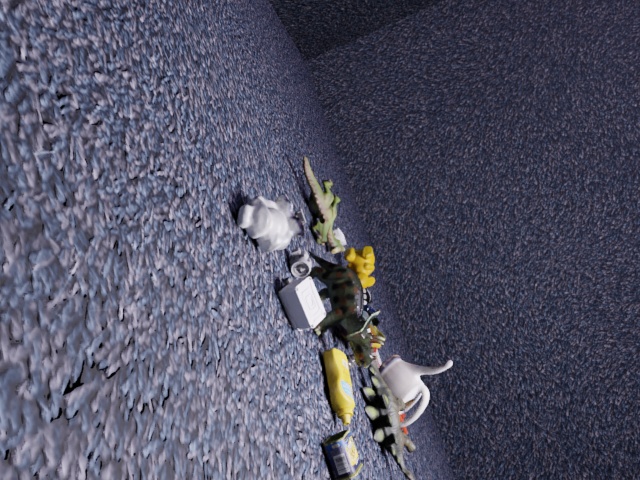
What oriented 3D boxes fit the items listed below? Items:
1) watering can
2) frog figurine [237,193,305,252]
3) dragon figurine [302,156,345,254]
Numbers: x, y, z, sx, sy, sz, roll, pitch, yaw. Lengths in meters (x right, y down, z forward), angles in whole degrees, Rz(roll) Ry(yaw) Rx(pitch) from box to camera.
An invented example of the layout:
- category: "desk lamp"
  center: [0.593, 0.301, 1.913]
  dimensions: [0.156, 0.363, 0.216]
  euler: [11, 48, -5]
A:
- category: "watering can"
  center: [0.317, 0.504, 1.855]
  dimensions: [0.103, 0.344, 0.228]
  euler: [17, 22, -46]
- category: "frog figurine"
  center: [-0.134, -0.037, 1.205]
  dimensions: [0.160, 0.122, 0.137]
  euler: [-14, 91, -44]
- category: "dragon figurine"
  center: [0.006, -0.098, 1.945]
  dimensions: [0.402, 0.121, 0.249]
  euler: [57, 24, -43]
